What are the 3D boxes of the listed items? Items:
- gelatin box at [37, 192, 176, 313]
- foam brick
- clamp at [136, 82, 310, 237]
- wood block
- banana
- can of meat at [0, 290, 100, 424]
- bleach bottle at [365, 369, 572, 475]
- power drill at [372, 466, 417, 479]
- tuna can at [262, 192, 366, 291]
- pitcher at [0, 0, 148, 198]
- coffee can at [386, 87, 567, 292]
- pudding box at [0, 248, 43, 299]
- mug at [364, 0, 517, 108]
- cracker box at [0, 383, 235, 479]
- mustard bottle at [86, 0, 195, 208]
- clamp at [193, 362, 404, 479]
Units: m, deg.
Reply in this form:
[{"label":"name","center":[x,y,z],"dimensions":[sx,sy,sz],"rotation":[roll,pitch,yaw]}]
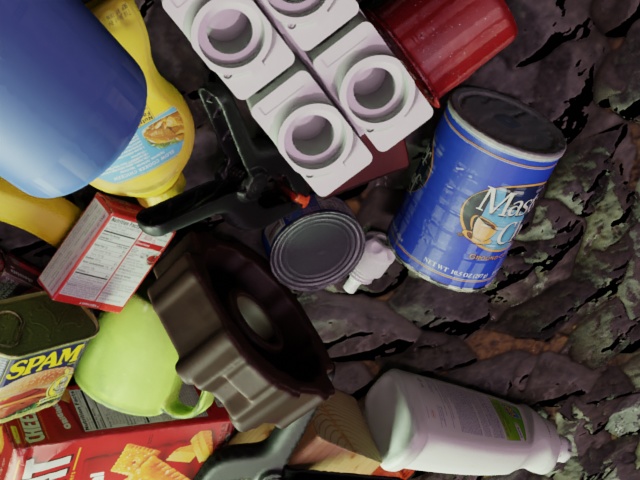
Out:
[{"label":"gelatin box","center":[-0.165,0.011,0.833],"dimensions":[0.089,0.030,0.073],"rotation":[-54,145,13]},{"label":"foam brick","center":[0.025,-0.078,0.859],"dimensions":[0.078,0.053,0.051],"rotation":[-22,132,-5]},{"label":"clamp","center":[-0.060,-0.057,0.820],"dimensions":[0.171,0.039,0.120],"rotation":[-2,125,-56]},{"label":"wood block","center":[-0.048,0.243,1.065],"dimensions":[0.090,0.091,0.206],"rotation":[28,113,-36]},{"label":"banana","center":[-0.239,-0.020,0.815],"dimensions":[0.197,0.037,0.070],"rotation":[30,111,-36]},{"label":"can of meat","center":[-0.233,0.092,0.826],"dimensions":[0.101,0.057,0.084],"rotation":[-13,141,-52]},{"label":"bleach bottle","center":[0.168,0.205,1.108],"dimensions":[0.250,0.102,0.068],"rotation":[18,128,-31]},{"label":"power drill","center":[0.054,0.313,1.161],"dimensions":[0.184,0.057,0.187],"rotation":[-38,135,-10]},{"label":"tuna can","center":[-0.006,0.001,0.923],"dimensions":[0.086,0.034,0.086],"rotation":[-11,130,-13]},{"label":"pitcher","center":[-0.202,-0.137,0.589],"dimensions":[0.149,0.145,0.242],"rotation":[-27,138,18]},{"label":"coffee can","center":[0.128,-0.042,0.894],"dimensions":[0.102,0.103,0.140],"rotation":[7,125,-26]},{"label":"pudding box","center":[-0.260,0.071,0.879],"dimensions":[0.114,0.039,0.090],"rotation":[-43,131,16]},{"label":"mug","center":[0.097,-0.155,0.805],"dimensions":[0.081,0.093,0.117],"rotation":[-37,147,4]},{"label":"cracker box","center":[-0.197,0.208,0.969],"dimensions":[0.213,0.072,0.164],"rotation":[-2,129,-34]},{"label":"mustard bottle","center":[-0.145,-0.089,0.781],"dimensions":[0.096,0.058,0.191],"rotation":[-26,132,-2]},{"label":"clamp","center":[-0.032,0.219,0.972],"dimensions":[0.210,0.036,0.164],"rotation":[-33,113,11]}]
